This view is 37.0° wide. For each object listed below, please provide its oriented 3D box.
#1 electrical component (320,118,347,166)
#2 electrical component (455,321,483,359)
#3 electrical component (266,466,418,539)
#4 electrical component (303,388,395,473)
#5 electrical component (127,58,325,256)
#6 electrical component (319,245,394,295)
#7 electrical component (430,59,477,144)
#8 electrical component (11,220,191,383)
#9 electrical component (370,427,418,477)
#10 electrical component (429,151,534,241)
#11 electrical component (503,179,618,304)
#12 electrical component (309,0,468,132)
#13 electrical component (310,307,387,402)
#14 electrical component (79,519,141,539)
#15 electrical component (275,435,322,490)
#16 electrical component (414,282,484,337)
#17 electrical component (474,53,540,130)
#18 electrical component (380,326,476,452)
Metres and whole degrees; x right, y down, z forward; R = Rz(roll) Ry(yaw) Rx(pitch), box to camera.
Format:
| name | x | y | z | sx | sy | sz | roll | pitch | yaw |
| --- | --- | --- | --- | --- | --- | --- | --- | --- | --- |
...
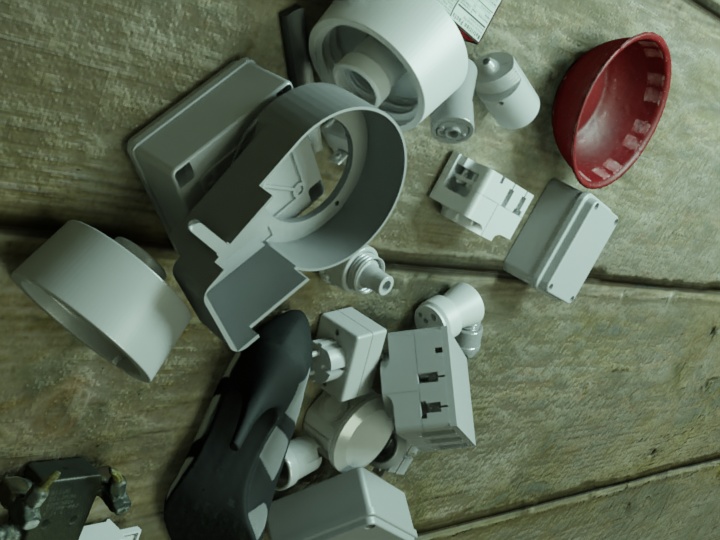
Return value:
| name | x | y | z | sx | sy | sz | roll | pitch | yaw |
| --- | --- | --- | --- | --- | --- | --- | --- | --- | --- |
| electrical component | 0.005 | -0.099 | 0.837 | 0.066 | 0.048 | 0.055 | -46 | 135 | -16 |
| electrical component | 0.108 | 0.057 | 1.086 | 0.035 | 0.035 | 0.061 | -17 | 125 | -44 |
| electrical component | -0.018 | 0.239 | 1.009 | 0.109 | 0.056 | 0.109 | -24 | 147 | 15 |
| electrical component | -0.009 | 0.143 | 0.993 | 0.080 | 0.051 | 0.080 | -30 | 136 | -34 |
| electrical component | -0.089 | -0.069 | 0.735 | 0.109 | 0.056 | 0.108 | -42 | 142 | -22 |
| electrical component | 0.000 | 0.000 | 0.889 | 0.048 | 0.062 | 0.048 | -30 | 136 | -34 |
| electrical component | 0.074 | -0.135 | 0.867 | 0.044 | 0.044 | 0.065 | 53 | 32 | -53 |
| electrical component | -0.156 | 0.014 | 0.676 | 0.060 | 0.108 | 0.108 | -53 | 145 | -18 |
| electrical component | 0.030 | 0.174 | 1.070 | 0.066 | 0.048 | 0.055 | -60 | 152 | 2 |
| electrical component | 0.110 | -0.064 | 0.984 | 0.089 | 0.050 | 0.055 | 21 | 99 | -54 |
| electrical component | 0.212 | -0.029 | 1.128 | 0.078 | 0.057 | 0.113 | 24 | 96 | -55 |
| electrical component | 0.014 | -0.146 | 0.751 | 0.060 | 0.108 | 0.108 | -51 | 145 | -25 |
| electrical component | -0.025 | 0.076 | 0.928 | 0.077 | 0.047 | 0.065 | -11 | 124 | -46 |
| electrical component | -0.211 | 0.264 | 0.829 | 0.079 | 0.063 | 0.121 | 2 | 114 | -51 |
| electrical component | -0.062 | 0.171 | 0.961 | 0.046 | 0.040 | 0.040 | -17 | 128 | -50 |
| electrical component | 0.086 | 0.042 | 1.039 | 0.055 | 0.045 | 0.045 | -27 | 134 | -36 |
| electrical component | 0.123 | -0.160 | 0.934 | 0.043 | 0.043 | 0.081 | -56 | 145 | -4 |
| electrical component | 0.064 | 0.113 | 0.994 | 0.150 | 0.062 | 0.089 | 52 | 32 | -70 |
